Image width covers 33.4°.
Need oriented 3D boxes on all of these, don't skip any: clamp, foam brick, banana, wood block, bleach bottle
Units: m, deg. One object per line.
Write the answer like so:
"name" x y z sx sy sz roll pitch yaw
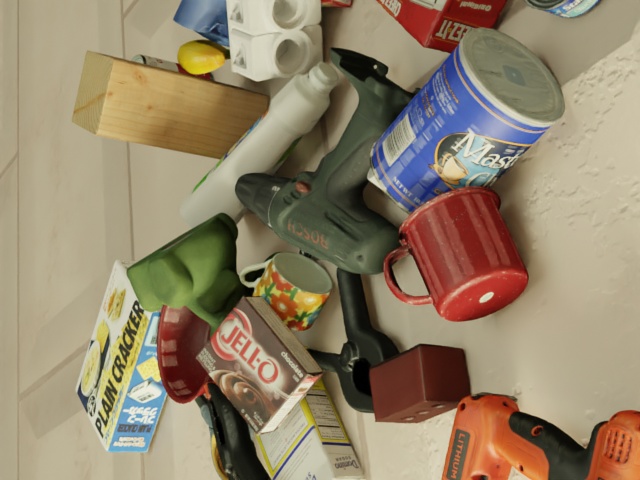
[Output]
"clamp" -0.086 0.232 1.149 0.165 0.036 0.210 104 152 -52
"foam brick" 0.088 0.129 0.947 0.078 0.052 0.051 -35 55 50
"banana" -0.137 -0.222 1.274 0.197 0.069 0.037 -81 -21 -76
"clamp" 0.039 0.103 1.042 0.172 0.039 0.120 39 120 50
"wood block" -0.177 -0.157 1.278 0.091 0.205 0.090 28 106 55
"bleach bottle" -0.061 -0.107 1.210 0.251 0.068 0.102 -46 5 33

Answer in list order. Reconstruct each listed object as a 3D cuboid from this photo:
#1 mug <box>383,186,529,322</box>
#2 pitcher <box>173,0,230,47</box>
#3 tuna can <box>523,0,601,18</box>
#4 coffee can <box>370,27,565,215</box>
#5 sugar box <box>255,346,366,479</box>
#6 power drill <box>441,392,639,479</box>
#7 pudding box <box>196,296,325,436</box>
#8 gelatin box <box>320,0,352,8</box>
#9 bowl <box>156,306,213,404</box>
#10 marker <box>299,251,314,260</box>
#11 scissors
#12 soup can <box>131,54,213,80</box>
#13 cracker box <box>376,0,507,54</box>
"mug" 0.111 0.018 0.889 0.093 0.117 0.081 83 169 -60
"pitcher" -0.071 -0.344 1.249 0.149 0.144 0.243 33 107 42
"tuna can" 0.203 -0.227 0.874 0.086 0.033 0.086 -19 67 54
"coffee can" 0.122 -0.094 0.902 0.141 0.102 0.103 -49 45 40
"sugar box" -0.020 0.202 1.102 0.093 0.048 0.176 -56 44 31
"power drill" 0.171 0.202 0.801 0.188 0.057 0.184 14 90 54
"pudding box" -0.061 0.125 1.080 0.113 0.039 0.090 47 114 22
"gelatin box" 0.013 -0.304 1.185 0.073 0.030 0.089 19 98 57
"bowl" -0.139 0.119 1.293 0.162 0.055 0.162 -19 67 54
"marker" -0.008 0.001 1.153 0.020 0.020 0.121 54 127 48
"scissors" -0.124 0.200 1.286 0.096 0.016 0.202 -57 40 29
"soup can" -0.202 -0.204 1.422 0.069 0.102 0.068 -20 66 54
"cracker box" 0.130 -0.296 0.968 0.214 0.072 0.164 -64 36 26
